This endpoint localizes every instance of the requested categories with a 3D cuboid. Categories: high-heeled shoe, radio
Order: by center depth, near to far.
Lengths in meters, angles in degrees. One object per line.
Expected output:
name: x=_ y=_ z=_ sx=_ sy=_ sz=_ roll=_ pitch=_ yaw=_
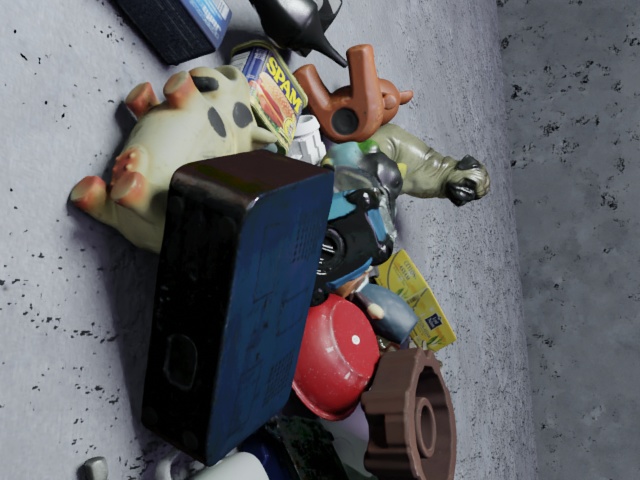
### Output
radio: x=-0.064 y=0.050 z=0.426 sx=0.131 sy=0.073 sz=0.229 roll=-23 pitch=128 yaw=-60
high-heeled shoe: x=-0.041 y=-0.278 z=0.621 sx=0.145 sy=0.086 sz=0.249 roll=29 pitch=26 yaw=-36

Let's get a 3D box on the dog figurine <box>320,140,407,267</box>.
dog figurine: x=0.064 y=-0.081 z=0.736 sx=0.219 sy=0.109 sz=0.191 roll=-64 pitch=163 yaw=-50

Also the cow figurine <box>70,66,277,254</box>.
cow figurine: x=-0.105 y=-0.074 z=0.454 sx=0.127 sy=0.086 sz=0.195 roll=54 pitch=42 yaw=-46

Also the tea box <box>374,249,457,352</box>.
tea box: x=0.155 y=0.107 z=0.886 sx=0.169 sy=0.068 sz=0.098 roll=53 pitch=8 yaw=-44

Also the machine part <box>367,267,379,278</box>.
machine part: x=0.078 y=0.009 z=0.836 sx=0.139 sy=0.039 sz=0.084 roll=-45 pitch=114 yaw=-54

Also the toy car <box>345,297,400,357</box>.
toy car: x=0.081 y=0.145 z=0.795 sx=0.202 sy=0.053 sz=0.089 roll=39 pitch=48 yaw=-52

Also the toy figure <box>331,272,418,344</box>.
toy figure: x=0.056 y=0.071 z=0.702 sx=0.058 sy=0.155 sz=0.064 roll=-47 pitch=163 yaw=-15

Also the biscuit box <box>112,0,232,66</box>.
biscuit box: x=-0.152 y=-0.235 z=0.425 sx=0.202 sy=0.063 sz=0.059 roll=51 pitch=40 yaw=-46

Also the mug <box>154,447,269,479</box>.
mug: x=-0.090 y=0.213 z=0.436 sx=0.109 sy=0.081 sz=0.107 roll=59 pitch=19 yaw=2

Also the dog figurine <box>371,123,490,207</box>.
dog figurine: x=0.171 y=-0.134 z=0.881 sx=0.172 sy=0.191 sz=0.121 roll=63 pitch=34 yaw=-31

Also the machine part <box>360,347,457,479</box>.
machine part: x=0.106 y=0.213 z=0.610 sx=0.179 sy=0.056 sz=0.179 roll=32 pitch=52 yaw=-54

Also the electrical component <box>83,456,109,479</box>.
electrical component: x=-0.155 y=0.198 z=0.360 sx=0.063 sy=0.021 sz=0.094 roll=-16 pitch=98 yaw=-62

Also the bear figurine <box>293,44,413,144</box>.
bear figurine: x=0.058 y=-0.210 z=0.763 sx=0.131 sy=0.120 sz=0.196 roll=67 pitch=29 yaw=-20

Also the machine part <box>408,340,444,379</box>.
machine part: x=0.165 y=0.281 z=0.873 sx=0.079 sy=0.079 sz=0.243 roll=-15 pitch=102 yaw=-62

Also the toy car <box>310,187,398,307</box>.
toy car: x=-0.001 y=-0.002 z=0.607 sx=0.109 sy=0.162 sz=0.103 roll=66 pitch=-13 yaw=-19

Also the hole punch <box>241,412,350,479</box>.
hole punch: x=-0.031 y=0.244 z=0.540 sx=0.142 sy=0.092 sz=0.116 roll=33 pitch=25 yaw=-52
